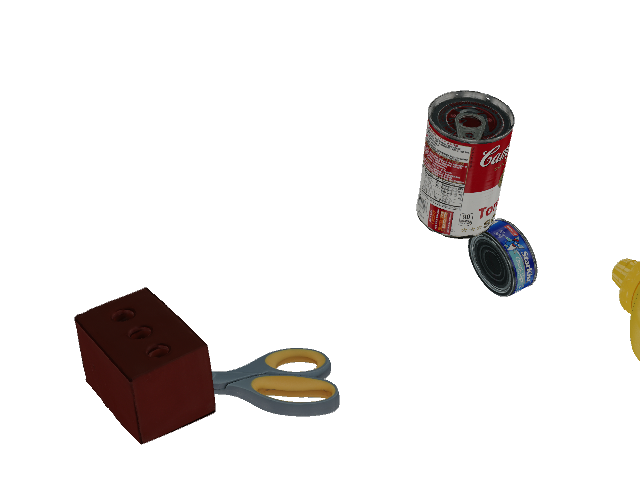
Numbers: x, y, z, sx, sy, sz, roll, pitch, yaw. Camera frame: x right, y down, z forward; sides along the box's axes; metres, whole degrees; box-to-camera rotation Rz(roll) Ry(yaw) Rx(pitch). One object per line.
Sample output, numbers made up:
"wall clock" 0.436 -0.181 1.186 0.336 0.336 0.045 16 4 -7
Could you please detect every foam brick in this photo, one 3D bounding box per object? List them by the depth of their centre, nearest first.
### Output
"foam brick" -0.107 0.075 0.647 0.052 0.051 0.078 -22 38 -30

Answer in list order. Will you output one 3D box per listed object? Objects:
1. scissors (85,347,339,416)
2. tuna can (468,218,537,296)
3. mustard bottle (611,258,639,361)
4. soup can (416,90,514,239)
"scissors" -0.078 0.106 0.866 0.202 0.016 0.096 8 24 15
"tuna can" 0.207 0.020 1.221 0.033 0.086 0.086 -25 10 -21
"mustard bottle" 0.242 0.059 0.630 0.096 0.058 0.192 -20 32 -19
"soup can" 0.115 -0.060 0.864 0.068 0.102 0.068 2 41 -2
